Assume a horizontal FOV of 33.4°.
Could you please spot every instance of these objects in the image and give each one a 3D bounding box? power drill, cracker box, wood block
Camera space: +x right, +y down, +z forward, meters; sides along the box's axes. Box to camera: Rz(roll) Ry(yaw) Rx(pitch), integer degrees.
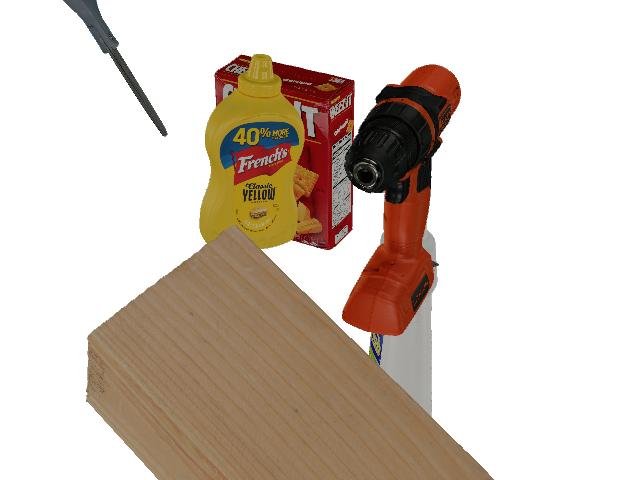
[{"bbox_3d":[0.057,-0.024,0.810,0.057,0.188,0.184,16,32,17],"label":"power drill"},{"bbox_3d":[-0.045,-0.107,1.330,0.164,0.214,0.072,17,37,24],"label":"cracker box"},{"bbox_3d":[-0.006,0.106,0.492,0.090,0.206,0.090,-39,-15,-28],"label":"wood block"}]

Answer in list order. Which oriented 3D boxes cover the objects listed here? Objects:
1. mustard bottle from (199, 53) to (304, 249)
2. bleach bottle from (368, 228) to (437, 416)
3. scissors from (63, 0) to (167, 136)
[{"bbox_3d":[-0.064,-0.086,1.031,0.096,0.192,0.058,-4,29,-20],"label":"mustard bottle"},{"bbox_3d":[0.079,0.072,1.030,0.068,0.251,0.102,-2,36,-2],"label":"bleach bottle"},{"bbox_3d":[-0.191,-0.188,0.937,0.016,0.201,0.096,-28,28,11],"label":"scissors"}]
